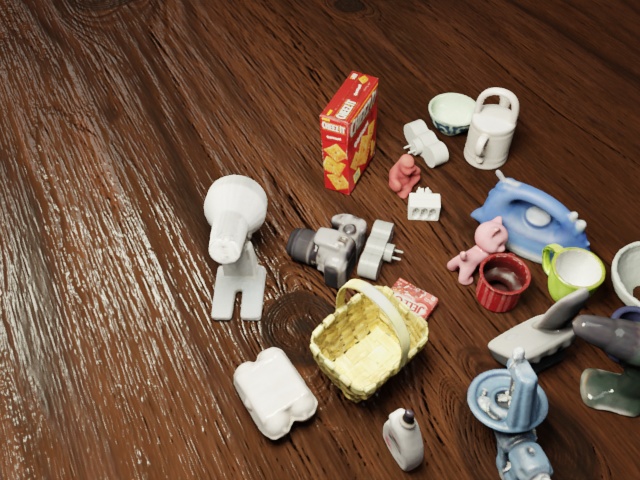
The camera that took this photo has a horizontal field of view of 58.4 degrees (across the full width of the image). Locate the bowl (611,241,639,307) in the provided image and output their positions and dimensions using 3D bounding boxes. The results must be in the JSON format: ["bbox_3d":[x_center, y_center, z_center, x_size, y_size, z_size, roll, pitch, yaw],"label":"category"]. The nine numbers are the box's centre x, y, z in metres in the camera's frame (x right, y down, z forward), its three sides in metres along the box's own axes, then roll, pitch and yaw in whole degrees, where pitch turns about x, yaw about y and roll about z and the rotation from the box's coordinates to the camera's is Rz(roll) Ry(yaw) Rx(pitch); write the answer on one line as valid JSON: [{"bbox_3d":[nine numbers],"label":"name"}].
[{"bbox_3d":[0.627,0.088,1.080,0.167,0.075,0.167,-1,52,2],"label":"bowl"}]

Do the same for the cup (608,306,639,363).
[{"bbox_3d":[0.555,0.178,1.002,0.117,0.095,0.092,11,54,11],"label":"cup"}]

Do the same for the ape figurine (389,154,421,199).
[{"bbox_3d":[0.188,-0.151,1.273,0.078,0.092,0.076,-16,53,-9],"label":"ape figurine"}]

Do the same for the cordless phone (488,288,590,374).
[{"bbox_3d":[0.376,0.149,0.976,0.148,0.185,0.094,-26,56,-16],"label":"cordless phone"}]

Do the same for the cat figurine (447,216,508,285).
[{"bbox_3d":[0.318,0.013,1.125,0.128,0.118,0.067,-29,57,-18],"label":"cat figurine"}]

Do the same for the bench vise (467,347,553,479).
[{"bbox_3d":[0.312,0.266,0.867,0.122,0.220,0.207,-26,56,-16],"label":"bench vise"}]

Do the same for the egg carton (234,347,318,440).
[{"bbox_3d":[-0.080,0.261,0.983,0.107,0.069,0.150,-30,57,-19],"label":"egg carton"}]

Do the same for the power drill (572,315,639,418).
[{"bbox_3d":[0.495,0.203,0.914,0.229,0.208,0.075,10,54,10],"label":"power drill"}]

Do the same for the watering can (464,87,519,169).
[{"bbox_3d":[0.389,-0.266,1.288,0.101,0.194,0.173,5,53,7],"label":"watering can"}]

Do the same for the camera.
[{"bbox_3d":[0.011,0.004,1.157,0.136,0.101,0.143,18,55,16],"label":"camera"}]

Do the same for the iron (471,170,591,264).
[{"bbox_3d":[0.443,-0.042,1.147,0.257,0.141,0.119,31,60,23],"label":"iron"}]

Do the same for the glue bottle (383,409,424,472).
[{"bbox_3d":[0.130,0.296,0.881,0.037,0.173,0.078,-27,56,-17],"label":"glue bottle"}]

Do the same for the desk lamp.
[{"bbox_3d":[-0.158,0.015,1.085,0.118,0.214,0.203,-1,52,2],"label":"desk lamp"}]
